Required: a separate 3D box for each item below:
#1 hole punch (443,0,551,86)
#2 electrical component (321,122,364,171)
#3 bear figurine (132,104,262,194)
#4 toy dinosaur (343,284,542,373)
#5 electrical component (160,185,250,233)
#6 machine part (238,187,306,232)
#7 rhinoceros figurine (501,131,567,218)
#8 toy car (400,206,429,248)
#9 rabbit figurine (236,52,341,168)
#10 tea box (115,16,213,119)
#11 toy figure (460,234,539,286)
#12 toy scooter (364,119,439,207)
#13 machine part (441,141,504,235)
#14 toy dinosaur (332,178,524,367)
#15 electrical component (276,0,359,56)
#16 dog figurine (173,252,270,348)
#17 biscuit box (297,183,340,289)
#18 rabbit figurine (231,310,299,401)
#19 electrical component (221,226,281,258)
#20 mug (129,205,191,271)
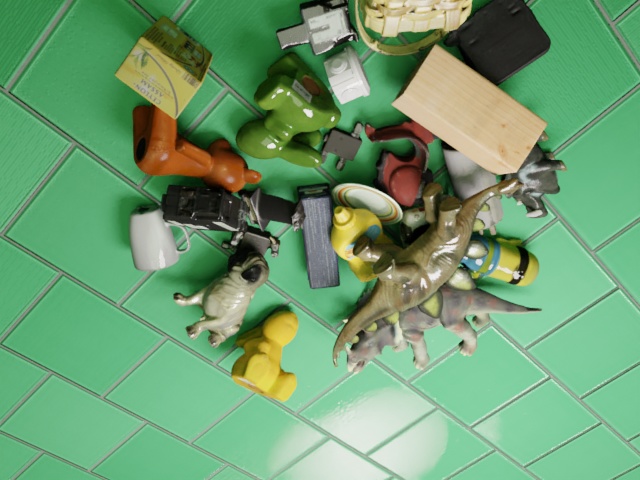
[{"bbox_3d":[0.278,-0.305,0.833,0.142,0.092,0.115,-32,88,18],"label":"hole punch"},{"bbox_3d":[0.036,-0.167,0.928,0.063,0.021,0.094,20,119,-15],"label":"electrical component"},{"bbox_3d":[-0.198,-0.148,0.882,0.196,0.120,0.132,6,80,-37],"label":"bear figurine"},{"bbox_3d":[0.231,0.144,1.088,0.405,0.131,0.192,-24,121,4],"label":"toy dinosaur"},{"bbox_3d":[-0.201,-0.052,0.916,0.134,0.114,0.058,5,79,15],"label":"electrical component"},{"bbox_3d":[-0.084,-0.051,0.949,0.139,0.039,0.084,10,126,39],"label":"machine part"},{"bbox_3d":[0.369,-0.120,0.952,0.112,0.073,0.190,-29,119,12],"label":"rhinoceros figurine"},{"bbox_3d":[0.188,0.011,1.014,0.074,0.056,0.201,-12,141,-2],"label":"toy car"},{"bbox_3d":[-0.058,-0.191,0.873,0.159,0.121,0.170,31,133,-29],"label":"rabbit figurine"},{"bbox_3d":[-0.217,-0.251,0.770,0.098,0.170,0.068,36,113,-21],"label":"tea box"},{"bbox_3d":[0.335,0.039,1.039,0.180,0.089,0.082,16,126,-16],"label":"toy figure"},{"bbox_3d":[0.135,-0.144,0.919,0.135,0.075,0.183,5,119,-7],"label":"toy scooter"},{"bbox_3d":[0.271,-0.105,0.952,0.079,0.079,0.242,-20,121,8],"label":"machine part"},{"bbox_3d":[0.157,0.060,0.926,0.471,0.105,0.198,-40,125,18],"label":"toy dinosaur"},{"bbox_3d":[-0.006,-0.320,0.814,0.119,0.048,0.074,-18,121,8],"label":"electrical component"},{"bbox_3d":[-0.156,0.108,1.033,0.190,0.172,0.121,-33,75,9],"label":"dog figurine"},{"bbox_3d":[-0.002,-0.003,1.005,0.063,0.059,0.202,-7,122,-1],"label":"biscuit box"},{"bbox_3d":[-0.101,0.225,1.100,0.122,0.173,0.162,33,159,-21],"label":"rabbit figurine"},{"bbox_3d":[-0.127,0.007,1.011,0.102,0.045,0.078,24,116,-18],"label":"electrical component"},{"bbox_3d":[-0.295,-0.008,0.971,0.110,0.081,0.107,-7,114,6],"label":"mug"}]
